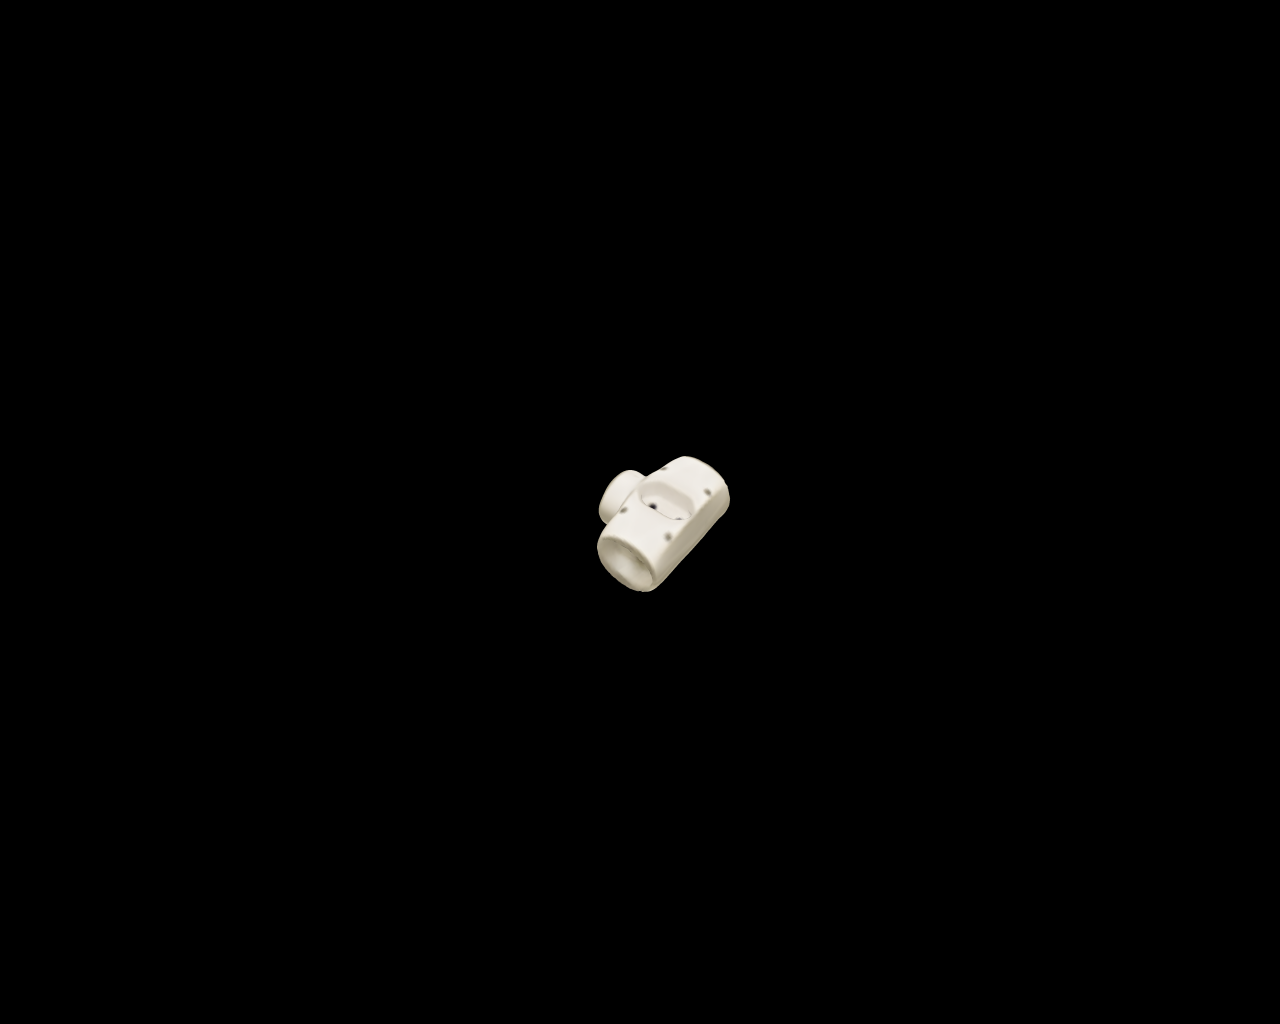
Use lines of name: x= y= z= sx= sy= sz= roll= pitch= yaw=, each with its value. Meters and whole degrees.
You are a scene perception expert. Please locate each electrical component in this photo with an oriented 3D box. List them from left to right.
electrical component: x=0.001 y=-0.003 z=0.650 sx=0.079 sy=0.077 sz=0.043 roll=32 pitch=-32 yaw=22
